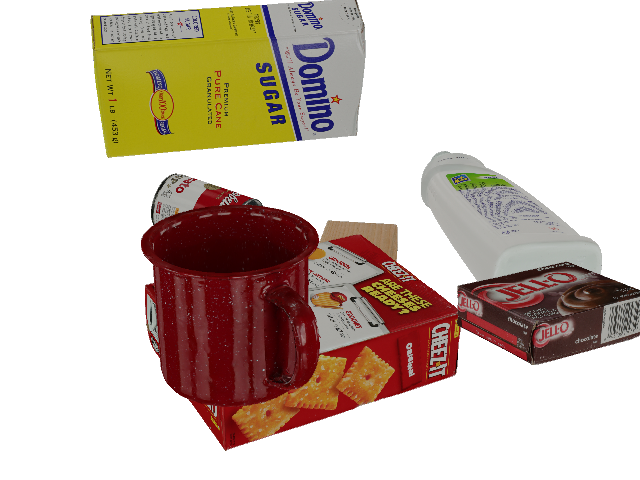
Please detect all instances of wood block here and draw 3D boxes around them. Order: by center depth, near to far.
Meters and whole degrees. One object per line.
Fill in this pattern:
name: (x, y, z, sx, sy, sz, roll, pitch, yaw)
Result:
wood block: (0.037, 0.056, 1.242, 0.091, 0.090, 0.206, 4, 23, 7)

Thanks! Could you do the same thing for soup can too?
soup can: (-0.120, -0.026, 1.138, 0.102, 0.068, 0.068, 19, 8, 23)

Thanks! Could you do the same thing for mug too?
mug: (-0.039, 0.039, 0.565, 0.093, 0.081, 0.117, -19, 30, -36)

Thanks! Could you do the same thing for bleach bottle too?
bleach bottle: (0.162, -0.024, 0.999, 0.102, 0.068, 0.251, -1, 27, -13)

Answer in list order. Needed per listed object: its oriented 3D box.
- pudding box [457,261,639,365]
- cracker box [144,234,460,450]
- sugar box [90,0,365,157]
pudding box: (0.173, 0.052, 0.800, 0.113, 0.039, 0.090, -8, 20, -29)
cracker box: (-0.017, 0.076, 0.885, 0.213, 0.072, 0.164, -13, 30, -26)
sugar box: (-0.060, -0.108, 0.717, 0.176, 0.048, 0.093, -5, -43, -7)
